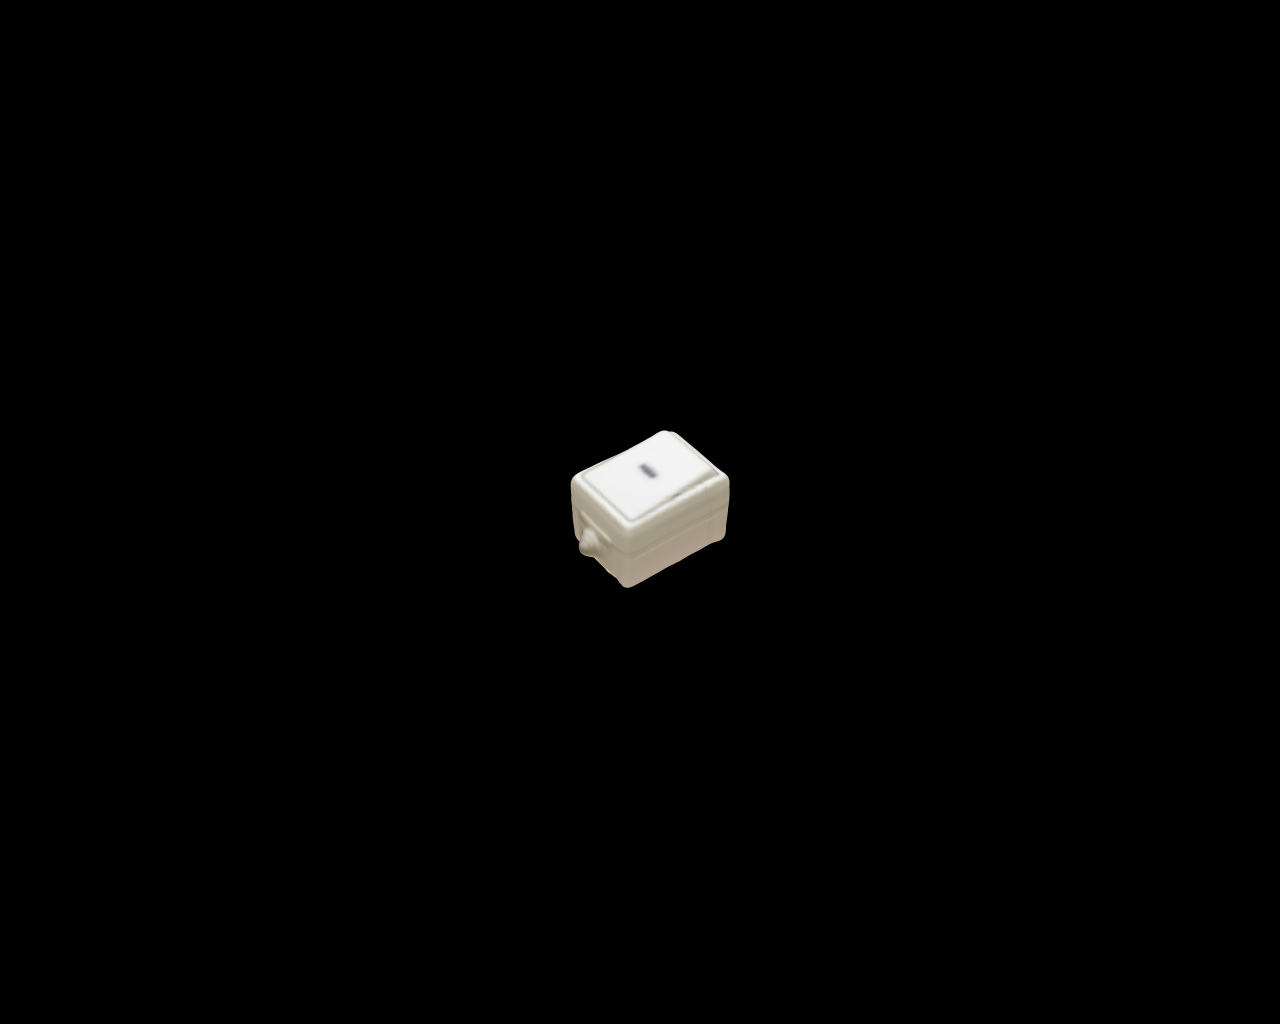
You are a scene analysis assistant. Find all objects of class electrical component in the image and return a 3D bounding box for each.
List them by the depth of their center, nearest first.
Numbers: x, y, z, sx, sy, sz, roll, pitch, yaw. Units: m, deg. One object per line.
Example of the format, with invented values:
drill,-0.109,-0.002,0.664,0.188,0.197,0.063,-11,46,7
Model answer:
electrical component,0.001,-0.003,0.650,0.096,0.061,0.062,-27,50,-25
